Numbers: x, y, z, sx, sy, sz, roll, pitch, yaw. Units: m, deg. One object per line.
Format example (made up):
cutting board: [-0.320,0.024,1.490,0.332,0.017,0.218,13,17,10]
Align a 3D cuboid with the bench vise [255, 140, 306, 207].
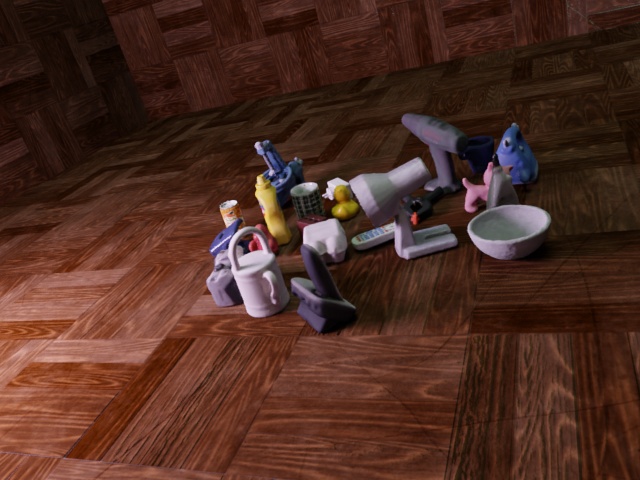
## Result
bench vise: [-0.136,-0.224,1.791,0.121,0.220,0.207,-7,27,20]

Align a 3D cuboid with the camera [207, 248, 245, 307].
camera: [-0.181,0.074,1.352,0.136,0.101,0.143,-9,26,16]

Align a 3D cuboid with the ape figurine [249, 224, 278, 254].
ape figurine: [-0.149,0.001,1.491,0.076,0.092,0.077,-33,30,-31]

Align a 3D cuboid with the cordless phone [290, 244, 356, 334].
cordless phone: [-0.010,0.076,1.145,0.094,0.185,0.147,-28,28,-23]

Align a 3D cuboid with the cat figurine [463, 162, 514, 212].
cat figurine: [0.414,-0.139,1.407,0.127,0.118,0.067,-8,27,17]

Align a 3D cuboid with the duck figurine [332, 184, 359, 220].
duck figurine: [0.063,-0.110,1.598,0.077,0.086,0.104,-10,26,13]

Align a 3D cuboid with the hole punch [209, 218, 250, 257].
hole punch: [-0.249,0.003,1.550,0.101,0.091,0.108,-12,26,10]

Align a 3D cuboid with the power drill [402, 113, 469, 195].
power drill: [0.315,-0.237,1.560,0.076,0.209,0.228,-28,28,-22]

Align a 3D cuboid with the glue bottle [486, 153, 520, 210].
glue bottle: [0.408,-0.115,1.296,0.078,0.173,0.037,-24,26,-15]

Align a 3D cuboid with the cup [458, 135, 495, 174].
cup: [0.437,-0.229,1.603,0.118,0.095,0.091,-28,28,-23]

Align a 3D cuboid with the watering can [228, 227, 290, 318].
watering can: [-0.145,0.061,1.246,0.172,0.194,0.101,3,32,35]

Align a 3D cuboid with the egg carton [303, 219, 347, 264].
egg carton: [0.013,0.005,1.412,0.107,0.069,0.150,-16,25,2]

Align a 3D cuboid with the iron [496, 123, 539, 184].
iron: [0.514,-0.240,1.524,0.118,0.142,0.259,-3,29,27]

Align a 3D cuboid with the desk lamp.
desk lamp: [0.186,-0.071,1.293,0.203,0.214,0.118,-15,25,2]

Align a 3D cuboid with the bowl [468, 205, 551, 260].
bowl: [0.397,-0.006,1.197,0.167,0.075,0.167,-13,25,7]
